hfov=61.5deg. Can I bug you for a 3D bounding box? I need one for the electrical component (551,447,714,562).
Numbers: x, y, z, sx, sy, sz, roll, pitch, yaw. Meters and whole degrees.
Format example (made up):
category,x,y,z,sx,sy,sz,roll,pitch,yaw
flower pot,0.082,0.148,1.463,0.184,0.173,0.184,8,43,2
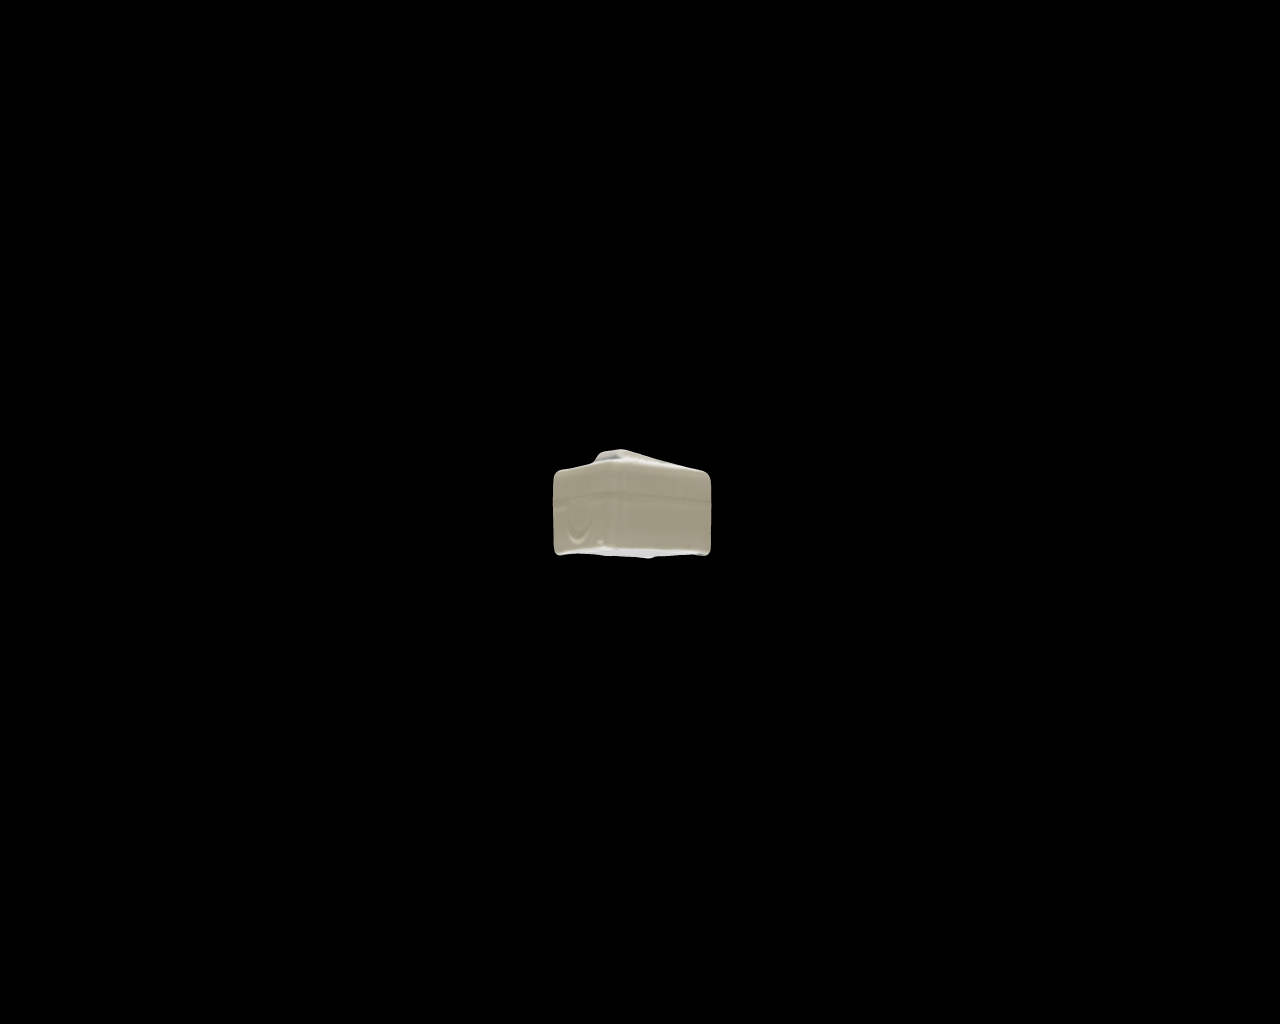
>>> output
category,x,y,z,sx,sy,sz,roll,pitch,yaw
electrical component,0.001,-0.003,0.650,0.096,0.061,0.061,5,-8,-40
